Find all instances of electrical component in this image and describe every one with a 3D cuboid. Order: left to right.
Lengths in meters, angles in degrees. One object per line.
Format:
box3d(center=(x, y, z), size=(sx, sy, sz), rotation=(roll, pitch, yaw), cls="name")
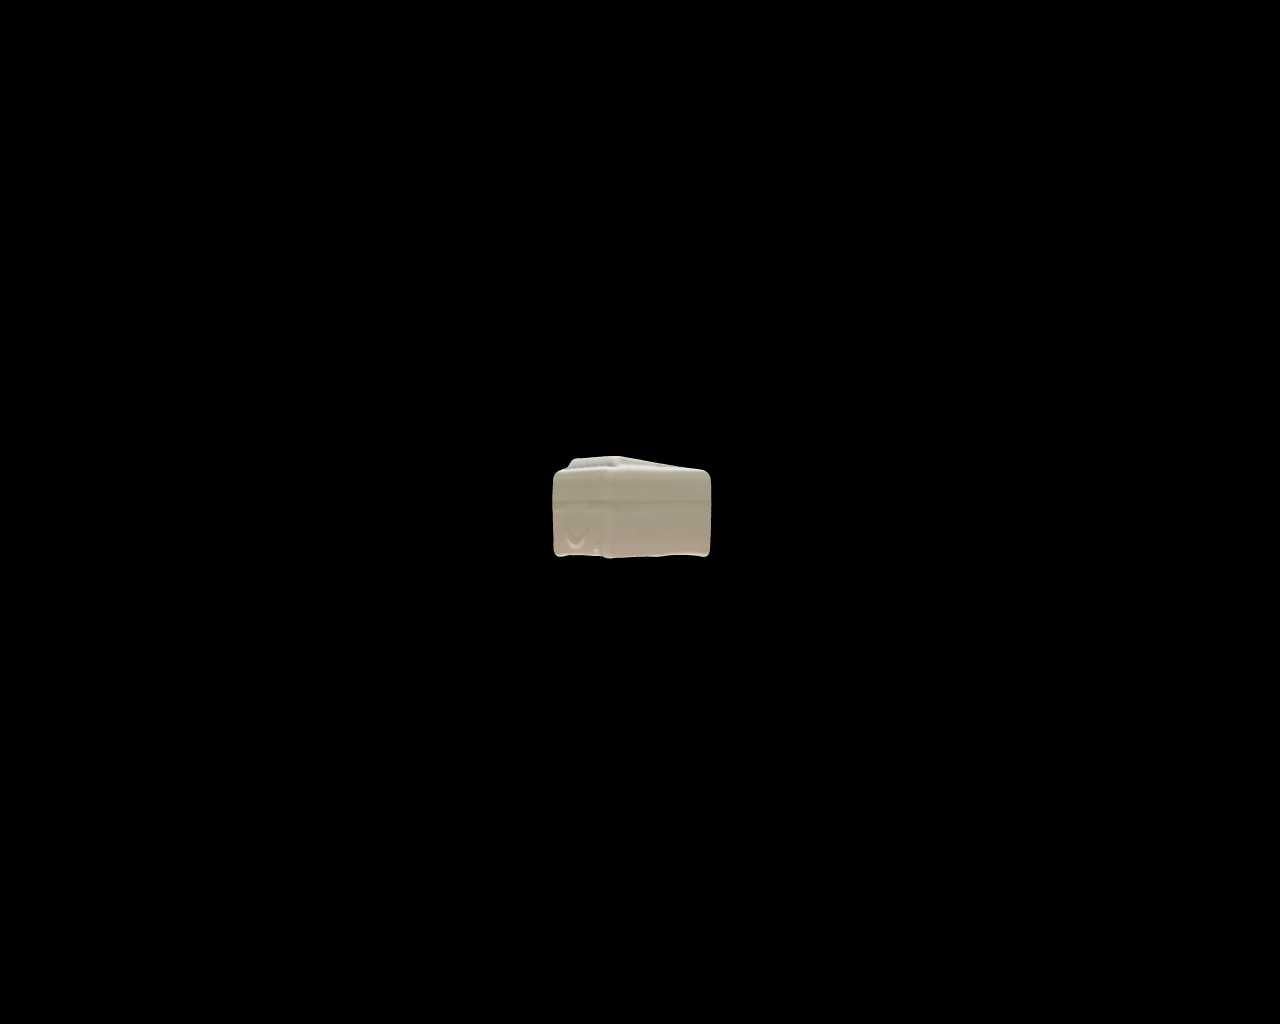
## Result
box3d(center=(0.001, -0.003, 0.650), size=(0.096, 0.061, 0.061), rotation=(0, 0, -37), cls="electrical component")
